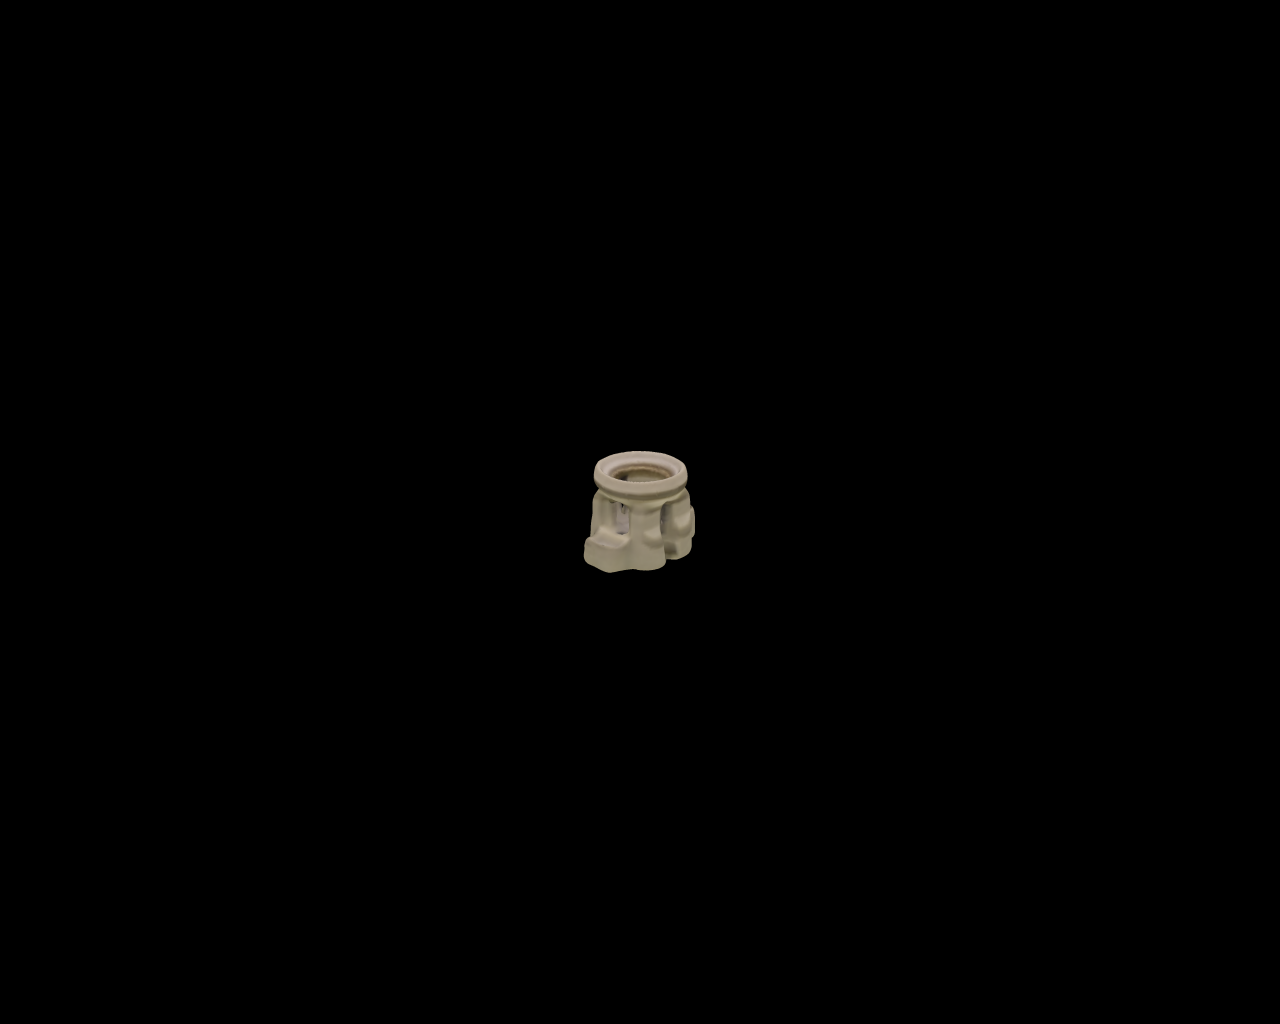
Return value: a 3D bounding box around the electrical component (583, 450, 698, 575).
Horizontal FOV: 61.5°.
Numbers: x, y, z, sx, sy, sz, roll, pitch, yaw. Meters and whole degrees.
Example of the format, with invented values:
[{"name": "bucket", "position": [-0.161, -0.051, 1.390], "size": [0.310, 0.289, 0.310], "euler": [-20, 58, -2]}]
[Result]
[{"name": "electrical component", "position": [0.001, -0.003, 0.650], "size": [0.058, 0.056, 0.078], "euler": [22, 32, 40]}]
